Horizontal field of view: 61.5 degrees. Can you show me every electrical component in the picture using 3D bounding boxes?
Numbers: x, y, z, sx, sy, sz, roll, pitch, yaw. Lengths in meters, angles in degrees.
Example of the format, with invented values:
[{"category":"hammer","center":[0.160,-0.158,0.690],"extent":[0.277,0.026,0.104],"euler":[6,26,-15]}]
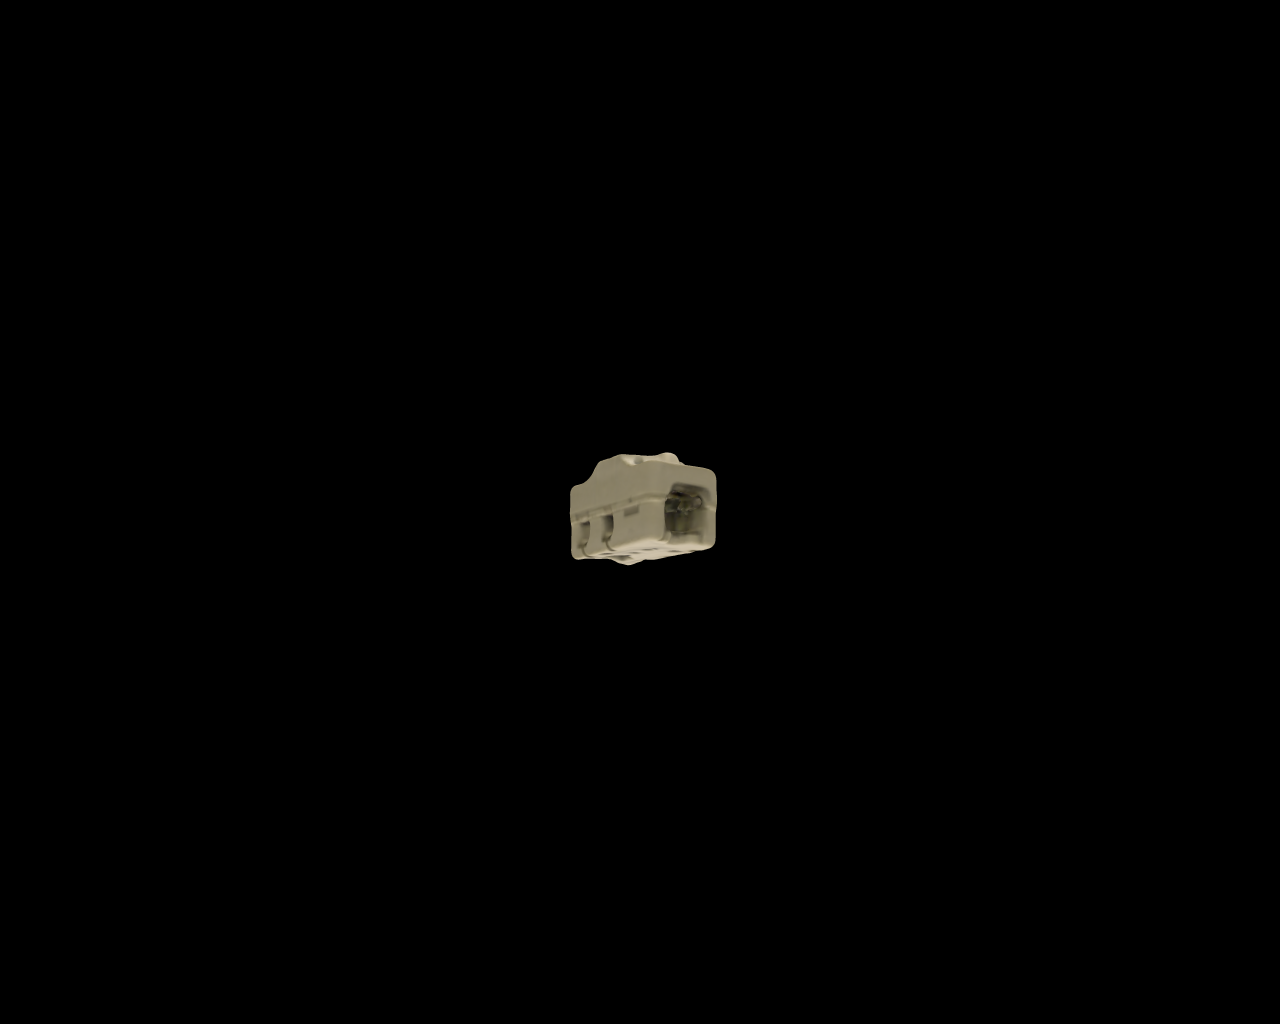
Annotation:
[{"category":"electrical component","center":[0.001,-0.003,0.650],"extent":[0.050,0.055,0.089],"euler":[8,-14,-35]}]
